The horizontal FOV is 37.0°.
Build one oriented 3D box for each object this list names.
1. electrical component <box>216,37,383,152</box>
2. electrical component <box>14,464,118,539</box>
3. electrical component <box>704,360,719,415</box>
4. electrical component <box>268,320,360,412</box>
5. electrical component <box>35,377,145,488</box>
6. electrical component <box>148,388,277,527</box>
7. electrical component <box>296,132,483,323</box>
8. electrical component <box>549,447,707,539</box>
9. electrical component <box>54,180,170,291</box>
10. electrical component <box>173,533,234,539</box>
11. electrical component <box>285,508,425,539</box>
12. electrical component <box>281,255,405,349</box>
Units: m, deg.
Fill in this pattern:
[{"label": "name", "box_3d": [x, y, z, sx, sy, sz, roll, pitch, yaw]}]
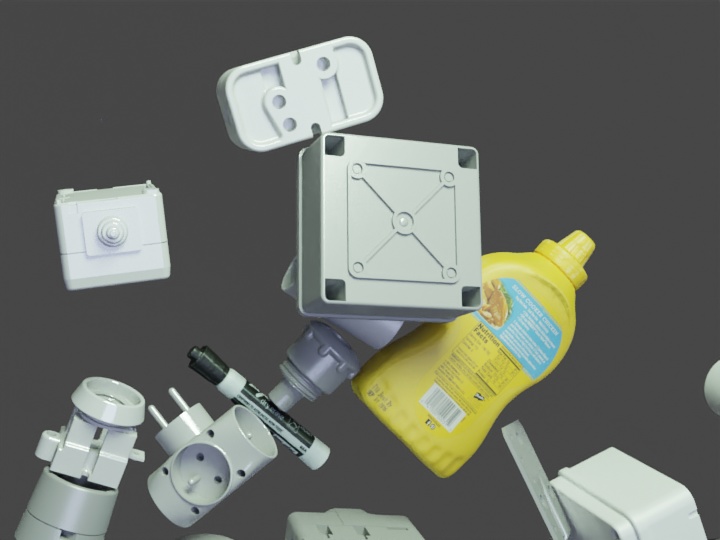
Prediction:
[{"label": "electrical component", "box_3d": [-0.040, -0.112, 0.687, 0.095, 0.059, 0.053, -18, 102, -12]}, {"label": "electrical component", "box_3d": [-0.187, 0.156, 0.692, 0.055, 0.055, 0.047, 21, 89, -16]}, {"label": "electrical component", "box_3d": [0.293, 0.093, 0.808, 0.055, 0.047, 0.055, -2, 99, -14]}, {"label": "electrical component", "box_3d": [-0.034, 0.068, 0.724, 0.062, 0.048, 0.048, -45, 106, 3]}, {"label": "electrical component", "box_3d": [-0.168, 0.103, 0.694, 0.066, 0.048, 0.055, 20, 100, -16]}, {"label": "electrical component", "box_3d": [-0.108, 0.115, 0.708, 0.077, 0.044, 0.079, -40, 84, 10]}, {"label": "electrical component", "box_3d": [0.018, -0.025, 0.678, 0.109, 0.056, 0.108, 3, 79, -20]}, {"label": "electrical component", "box_3d": [0.190, 0.183, 0.761, 0.057, 0.113, 0.078, -24, 103, -13]}, {"label": "electrical component", "box_3d": [-0.150, -0.018, 0.653, 0.062, 0.096, 0.061, -7, 100, -13]}, {"label": "electrical component", "box_3d": [-0.106, 0.230, 0.720, 0.108, 0.060, 0.108, -2, 99, -14]}, {"label": "electrical component", "box_3d": [-0.011, 0.248, 0.746, 0.089, 0.062, 0.150, 6, 97, -15]}, {"label": "electrical component", "box_3d": [0.000, 0.000, 0.722, 0.077, 0.043, 0.079, 33, 81, -16]}]
